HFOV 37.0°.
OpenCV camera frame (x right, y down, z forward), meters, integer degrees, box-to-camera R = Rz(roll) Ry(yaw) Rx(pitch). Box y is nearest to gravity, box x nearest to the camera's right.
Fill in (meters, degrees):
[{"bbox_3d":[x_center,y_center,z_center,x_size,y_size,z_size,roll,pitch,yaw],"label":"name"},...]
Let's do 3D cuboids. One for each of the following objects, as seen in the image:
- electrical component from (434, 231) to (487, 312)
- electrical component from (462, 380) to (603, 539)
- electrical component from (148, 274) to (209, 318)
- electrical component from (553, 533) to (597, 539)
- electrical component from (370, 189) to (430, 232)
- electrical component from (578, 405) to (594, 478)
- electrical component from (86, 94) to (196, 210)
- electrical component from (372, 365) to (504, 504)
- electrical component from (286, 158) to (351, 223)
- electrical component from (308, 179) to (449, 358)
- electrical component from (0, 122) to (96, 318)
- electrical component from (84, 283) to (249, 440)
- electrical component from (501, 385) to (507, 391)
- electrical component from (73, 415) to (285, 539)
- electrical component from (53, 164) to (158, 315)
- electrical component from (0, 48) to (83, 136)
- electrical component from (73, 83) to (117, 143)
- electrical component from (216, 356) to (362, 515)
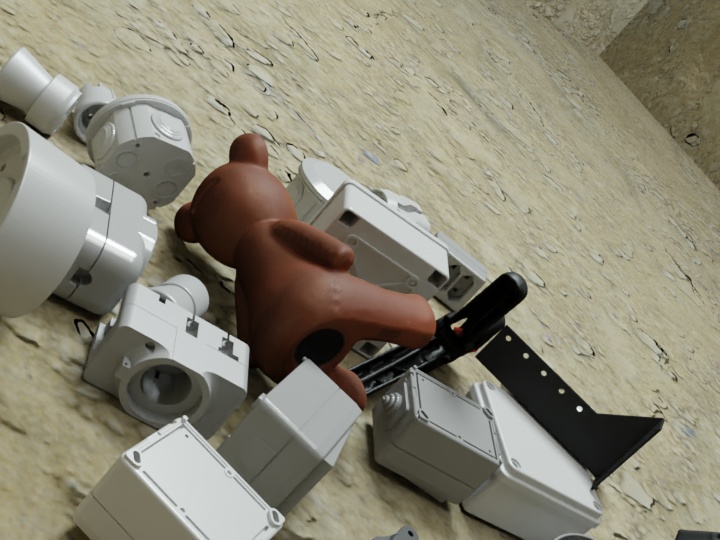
[{"bbox_3d":[0.092,-0.005,1.116,0.066,0.047,0.076,38,21,-7],"label":"electrical component"},{"bbox_3d":[0.129,0.159,0.870,0.109,0.056,0.108,30,25,-25],"label":"electrical component"},{"bbox_3d":[-0.128,0.026,0.723,0.044,0.044,0.065,42,18,1],"label":"electrical component"},{"bbox_3d":[0.159,0.245,0.787,0.099,0.064,0.099,22,38,-18],"label":"electrical component"},{"bbox_3d":[0.028,-0.047,1.078,0.057,0.058,0.078,25,28,-40],"label":"electrical component"},{"bbox_3d":[0.203,0.159,0.987,0.057,0.058,0.078,53,25,18],"label":"electrical component"},{"bbox_3d":[-0.166,-0.089,0.819,0.080,0.080,0.051,22,35,-39],"label":"electrical component"},{"bbox_3d":[0.049,0.123,0.802,0.096,0.061,0.061,31,27,-20],"label":"electrical component"},{"bbox_3d":[-0.034,-0.063,1.015,0.080,0.051,0.080,34,24,-18],"label":"electrical component"},{"bbox_3d":[0.000,0.000,0.883,0.109,0.108,0.056,34,27,-18],"label":"electrical component"},{"bbox_3d":[-0.197,-0.024,0.623,0.060,0.108,0.108,32,24,-37],"label":"electrical component"},{"bbox_3d":[-0.118,0.060,0.665,0.089,0.050,0.055,32,25,-21],"label":"electrical component"},{"bbox_3d":[0.151,0.119,1.004,0.035,0.035,0.061,34,26,-17],"label":"electrical component"},{"bbox_3d":[-0.091,0.136,0.558,0.096,0.061,0.062,45,23,7],"label":"electrical component"},{"bbox_3d":[-0.174,-0.019,0.712,0.059,0.053,0.095,30,25,-26],"label":"electrical component"},{"bbox_3d":[-0.246,-0.135,0.816,0.055,0.045,0.045,36,23,-13],"label":"electrical component"},{"bbox_3d":[-0.211,-0.126,0.865,0.040,0.040,0.046,27,20,-30],"label":"electrical component"},{"bbox_3d":[-0.042,0.105,0.690,0.061,0.061,0.096,43,23,4],"label":"electrical component"}]
